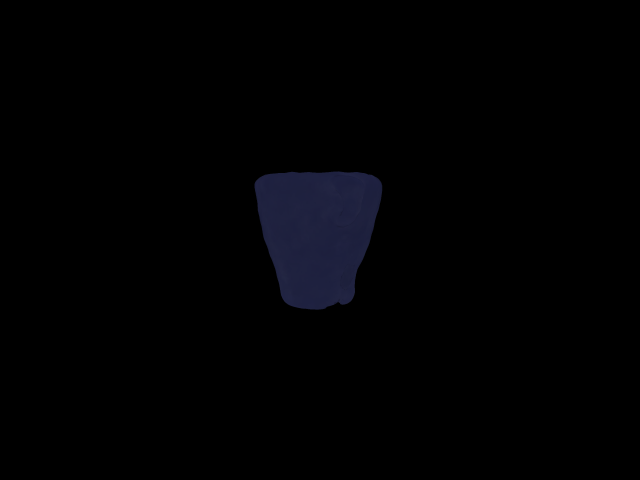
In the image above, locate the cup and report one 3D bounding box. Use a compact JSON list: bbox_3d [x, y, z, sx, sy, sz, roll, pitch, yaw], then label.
[{"bbox_3d":[0.004,0.001,0.400,0.092,0.095,0.117,-1,2,-19],"label":"cup"}]
